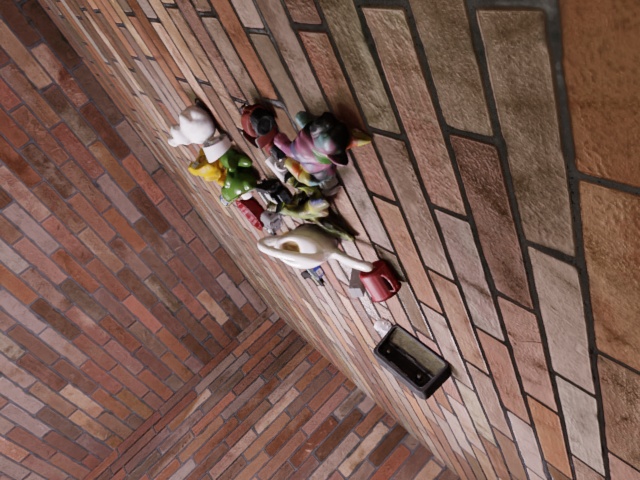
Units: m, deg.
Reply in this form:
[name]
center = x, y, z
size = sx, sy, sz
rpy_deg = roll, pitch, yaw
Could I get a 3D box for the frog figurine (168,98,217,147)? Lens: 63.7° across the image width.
[frog figurine]
center = -0.426, -0.364, 1.690
size = 0.124, 0.161, 0.134
rpy_deg = 40, 162, 21

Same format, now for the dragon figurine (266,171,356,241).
[dragon figurine]
center = 0.004, -0.069, 1.372
size = 0.240, 0.122, 0.413
rpy_deg = 30, 179, -28

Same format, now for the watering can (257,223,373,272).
[watering can]
center = -0.002, 0.028, 1.468
size = 0.348, 0.227, 0.103
rpy_deg = 10, 107, 16
